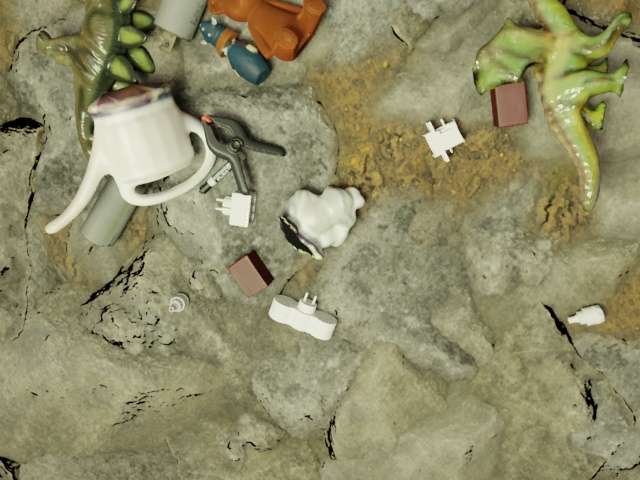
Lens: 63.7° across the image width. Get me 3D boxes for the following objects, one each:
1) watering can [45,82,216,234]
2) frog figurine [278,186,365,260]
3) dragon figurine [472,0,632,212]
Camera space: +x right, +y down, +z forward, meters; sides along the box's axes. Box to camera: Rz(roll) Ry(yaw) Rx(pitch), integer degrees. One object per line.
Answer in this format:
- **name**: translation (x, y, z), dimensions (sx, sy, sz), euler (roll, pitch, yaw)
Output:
- **watering can**: translation (-0.358, -0.160, 0.948), dimensions (0.351, 0.105, 0.221), euler (-26, 114, -26)
- **frog figurine**: translation (0.003, -0.051, 1.007), dimensions (0.138, 0.120, 0.161), euler (42, 68, 7)
- **dragon figurine**: translation (0.376, -0.267, 0.867), dimensions (0.243, 0.121, 0.412), euler (10, 84, 4)
